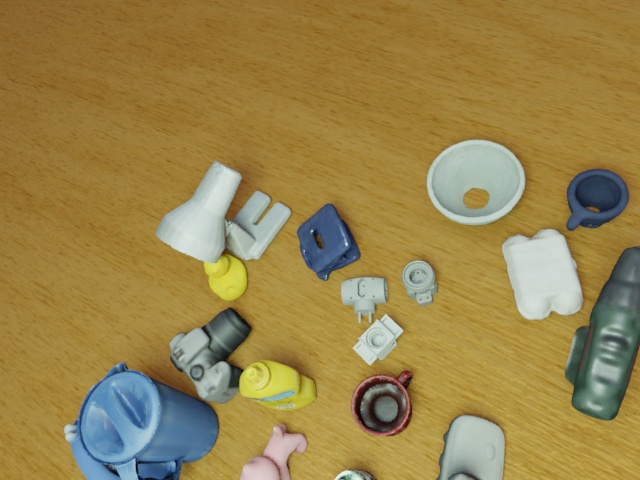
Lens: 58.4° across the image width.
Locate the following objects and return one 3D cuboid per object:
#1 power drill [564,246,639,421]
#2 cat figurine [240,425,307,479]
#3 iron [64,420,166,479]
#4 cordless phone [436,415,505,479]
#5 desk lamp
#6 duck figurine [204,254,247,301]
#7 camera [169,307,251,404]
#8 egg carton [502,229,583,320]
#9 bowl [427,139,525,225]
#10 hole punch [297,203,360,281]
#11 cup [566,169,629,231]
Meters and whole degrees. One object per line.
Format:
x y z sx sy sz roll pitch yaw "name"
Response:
0.406 0.144 0.813 0.075 0.209 0.230 15 72 22 "power drill"
-0.083 0.358 0.914 0.067 0.118 0.128 16 72 22 "cat figurine"
-0.367 0.378 0.976 0.257 0.142 0.119 37 81 27 "iron"
0.210 0.320 0.806 0.094 0.185 0.147 4 68 18 "cordless phone"
-0.179 -0.040 1.064 0.117 0.214 0.203 30 78 26 "desk lamp"
-0.188 0.061 1.095 0.077 0.086 0.104 -30 62 2 "duck figurine"
-0.186 0.196 1.026 0.137 0.101 0.142 -43 62 -5 "camera"
0.366 0.056 0.943 0.107 0.069 0.150 -13 64 11 "egg carton"
0.279 -0.092 1.031 0.167 0.075 0.167 -6 65 14 "bowl"
0.010 0.004 1.059 0.101 0.091 0.108 -27 62 4 "hole punch"
0.446 -0.048 0.951 0.091 0.095 0.118 38 82 27 "cup"
